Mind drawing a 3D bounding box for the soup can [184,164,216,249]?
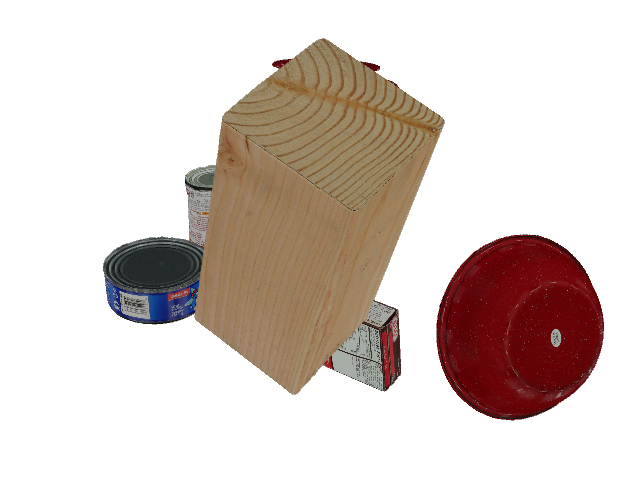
[{"bbox_3d":[-0.124,-0.030,1.256,0.068,0.102,0.068,-1,28,0],"label":"soup can"}]

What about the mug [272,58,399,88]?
[{"bbox_3d":[0.015,-0.113,0.929,0.117,0.081,0.093,-2,16,-13],"label":"mug"}]

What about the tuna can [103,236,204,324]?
[{"bbox_3d":[-0.132,0.032,0.868,0.086,0.034,0.086,0,29,0],"label":"tuna can"}]

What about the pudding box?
[{"bbox_3d":[0.027,0.095,1.096,0.114,0.090,0.039,19,43,28],"label":"pudding box"}]

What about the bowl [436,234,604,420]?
[{"bbox_3d":[0.181,0.077,0.894,0.161,0.162,0.055,0,5,-21],"label":"bowl"}]

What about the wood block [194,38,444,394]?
[{"bbox_3d":[-0.009,-0.007,0.648,0.091,0.090,0.206,36,-34,14],"label":"wood block"}]
